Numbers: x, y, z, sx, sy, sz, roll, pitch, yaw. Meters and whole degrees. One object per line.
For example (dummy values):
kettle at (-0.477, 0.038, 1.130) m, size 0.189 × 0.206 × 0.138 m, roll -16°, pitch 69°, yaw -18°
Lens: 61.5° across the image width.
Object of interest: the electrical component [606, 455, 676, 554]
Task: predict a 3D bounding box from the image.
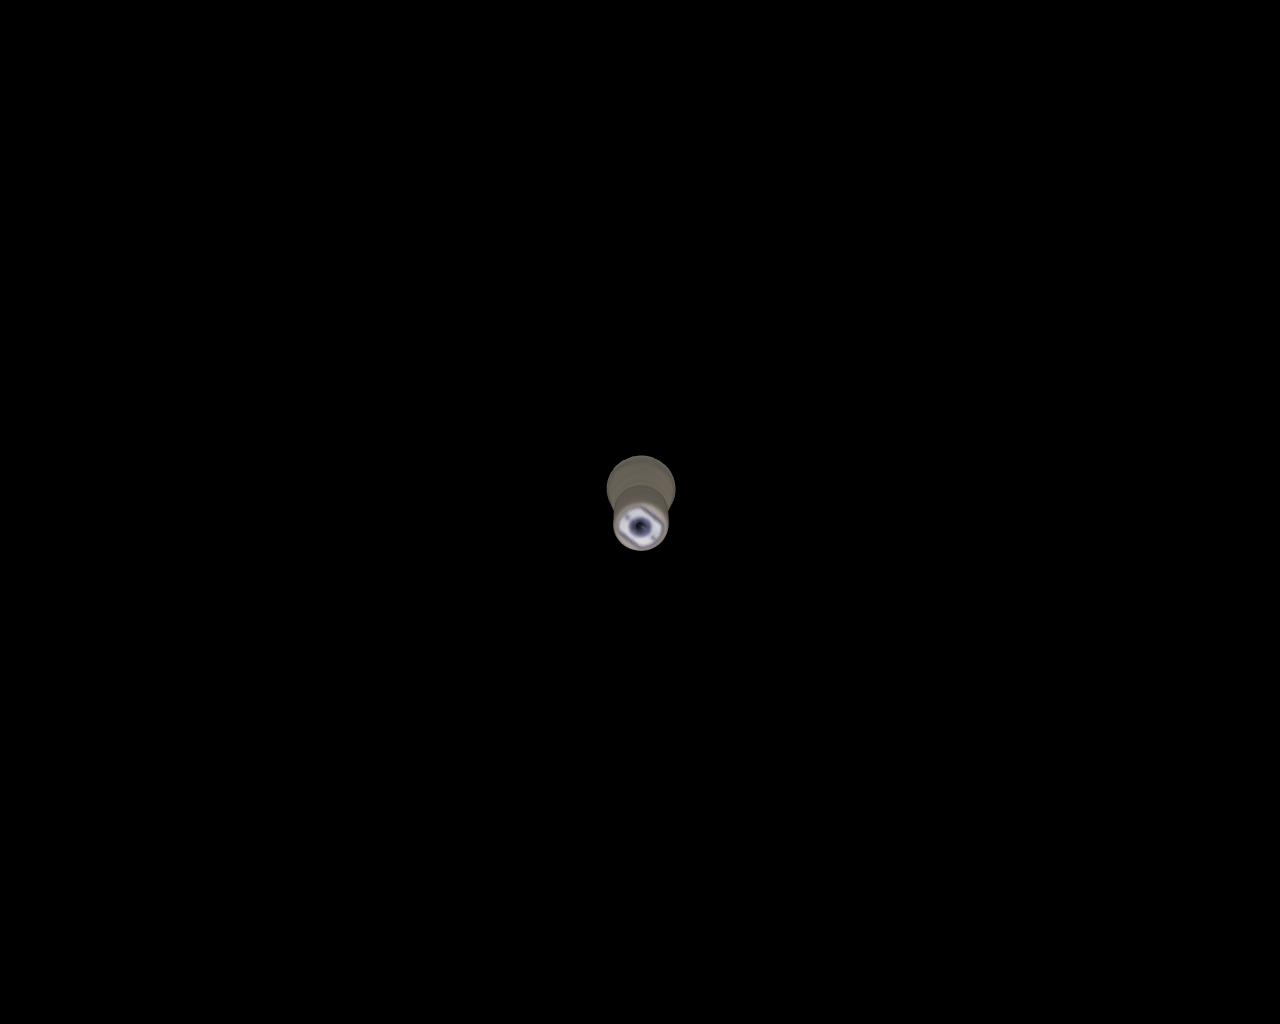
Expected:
electrical component at (0.001, -0.003, 0.650) m, size 0.044 × 0.044 × 0.065 m, roll 0°, pitch 24°, yaw 0°
